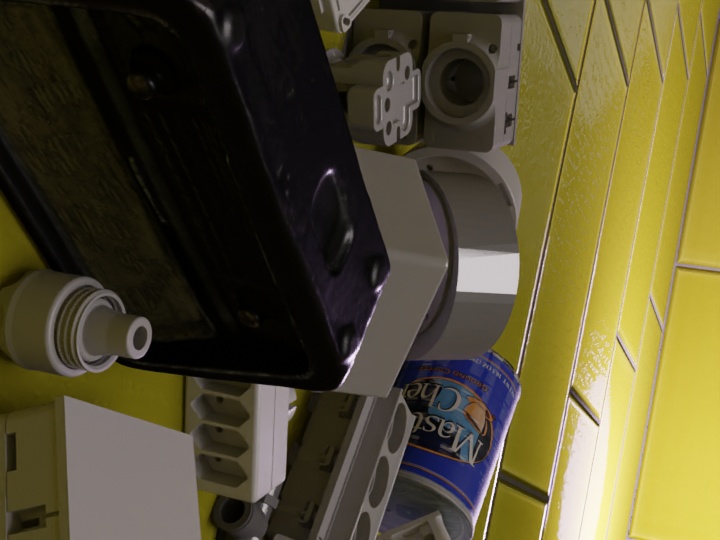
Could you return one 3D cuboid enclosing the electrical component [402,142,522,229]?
[{"bbox_3d":[0.071,-0.053,0.819,0.060,0.108,0.108,-54,146,-59],"label":"electrical component"}]

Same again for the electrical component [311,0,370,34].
[{"bbox_3d":[-0.025,-0.180,0.608,0.096,0.061,0.061,-55,147,-33],"label":"electrical component"}]

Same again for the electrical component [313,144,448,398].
[{"bbox_3d":[0.000,0.000,0.630,0.108,0.056,0.108,-103,-152,-50],"label":"electrical component"}]

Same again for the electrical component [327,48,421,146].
[{"bbox_3d":[-0.002,-0.111,0.683,0.078,0.057,0.058,-40,134,-58],"label":"electrical component"}]

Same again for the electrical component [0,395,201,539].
[{"bbox_3d":[-0.113,0.157,0.440,0.105,0.060,0.186,41,38,-64],"label":"electrical component"}]

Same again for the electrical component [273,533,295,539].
[{"bbox_3d":[-0.055,0.250,0.659,0.089,0.062,0.150,78,32,-55],"label":"electrical component"}]

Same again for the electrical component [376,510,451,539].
[{"bbox_3d":[0.036,0.278,0.829,0.060,0.105,0.186,-117,-172,-45],"label":"electrical component"}]

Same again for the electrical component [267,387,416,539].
[{"bbox_3d":[-0.013,0.139,0.735,0.078,0.063,0.121,65,39,-53],"label":"electrical component"}]

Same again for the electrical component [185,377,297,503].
[{"bbox_3d":[-0.061,0.078,0.620,0.076,0.047,0.083,-23,119,-64],"label":"electrical component"}]

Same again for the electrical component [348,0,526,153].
[{"bbox_3d":[0.052,-0.178,0.725,0.060,0.105,0.186,-28,123,-63],"label":"electrical component"}]

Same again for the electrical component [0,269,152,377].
[{"bbox_3d":[-0.117,0.024,0.449,0.043,0.062,0.043,8,90,-67],"label":"electrical component"}]
